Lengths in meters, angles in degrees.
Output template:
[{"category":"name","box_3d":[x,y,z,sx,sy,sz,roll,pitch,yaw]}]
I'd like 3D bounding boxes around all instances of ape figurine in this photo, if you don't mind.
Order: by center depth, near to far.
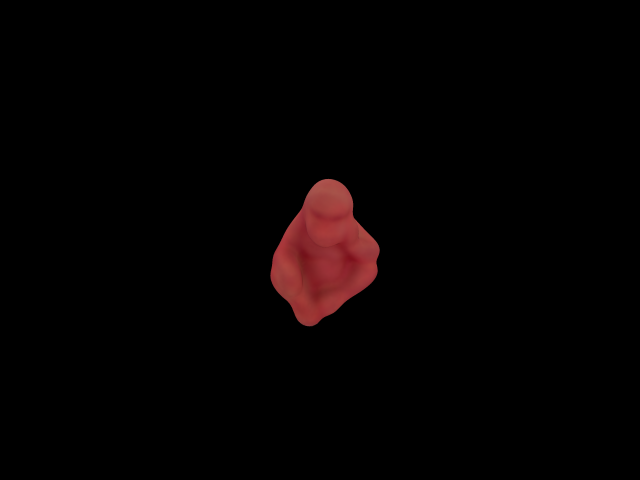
[{"category":"ape figurine","box_3d":[0.004,0.001,0.400,0.078,0.092,0.076,-1,34,-2]}]
